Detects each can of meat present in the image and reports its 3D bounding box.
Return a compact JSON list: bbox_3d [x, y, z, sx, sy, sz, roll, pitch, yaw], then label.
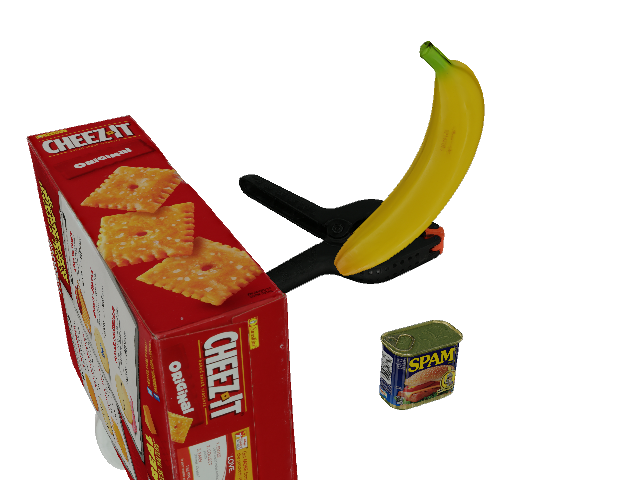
[{"bbox_3d":[0.123,0.155,1.330,0.101,0.084,0.058,-12,29,-28],"label":"can of meat"}]

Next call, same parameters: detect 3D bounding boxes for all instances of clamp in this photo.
[{"bbox_3d":[0.011,0.008,1.016,0.210,0.164,0.036,5,-38,7],"label":"clamp"}]

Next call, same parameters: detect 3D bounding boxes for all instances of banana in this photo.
[{"bbox_3d":[0.069,-0.051,0.752,0.069,0.198,0.037,11,35,-13],"label":"banana"}]

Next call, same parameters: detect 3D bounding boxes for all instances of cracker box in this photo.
[{"bbox_3d":[-0.086,0.049,0.575,0.072,0.164,0.214,-16,35,-21],"label":"cracker box"}]

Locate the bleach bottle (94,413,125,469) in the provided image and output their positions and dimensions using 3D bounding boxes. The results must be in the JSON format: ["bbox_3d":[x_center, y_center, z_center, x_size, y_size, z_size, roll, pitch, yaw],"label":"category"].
[{"bbox_3d":[-0.130,0.060,0.842,0.102,0.068,0.251,-11,38,-7],"label":"bleach bottle"}]
